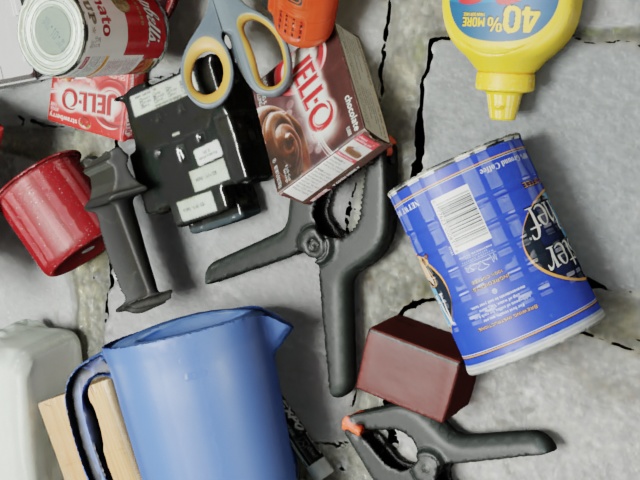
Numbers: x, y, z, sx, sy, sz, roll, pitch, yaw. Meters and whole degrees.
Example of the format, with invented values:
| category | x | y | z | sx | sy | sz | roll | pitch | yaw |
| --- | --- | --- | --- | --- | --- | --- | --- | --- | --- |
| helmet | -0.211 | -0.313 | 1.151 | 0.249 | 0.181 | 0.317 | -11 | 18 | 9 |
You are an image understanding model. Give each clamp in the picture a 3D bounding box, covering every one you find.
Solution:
| category | x | y | z | sx | sy | sz | roll | pitch | yaw |
| --- | --- | --- | --- | --- | --- | --- | --- | --- | --- |
| clamp | 0.092 | 0.185 | 0.830 | 0.172 | 0.039 | 0.120 | 14 | 93 | 33 |
| clamp | -0.006 | 0.001 | 0.856 | 0.165 | 0.036 | 0.210 | 32 | 114 | 23 |

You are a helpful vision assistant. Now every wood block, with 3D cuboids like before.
| category | x | y | z | sx | sy | sz | roll | pitch | yaw |
| --- | --- | --- | --- | --- | --- | --- | --- | --- | --- |
| wood block | -0.160 | 0.221 | 0.955 | 0.091 | 0.090 | 0.206 | -20 | 89 | 30 |

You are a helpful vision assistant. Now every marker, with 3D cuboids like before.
| category | x | y | z | sx | sy | sz | roll | pitch | yaw |
| --- | --- | --- | --- | --- | --- | --- | --- | --- | --- |
| marker | -0.030 | 0.151 | 0.907 | 0.020 | 0.020 | 0.121 | -41 | 78 | 29 |

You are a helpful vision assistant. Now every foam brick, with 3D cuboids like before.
| category | x | y | z | sx | sy | sz | roll | pitch | yaw |
| --- | --- | --- | --- | --- | --- | --- | --- | --- | --- |
| foam brick | 0.077 | 0.097 | 0.817 | 0.078 | 0.052 | 0.051 | 19 | 108 | 27 |

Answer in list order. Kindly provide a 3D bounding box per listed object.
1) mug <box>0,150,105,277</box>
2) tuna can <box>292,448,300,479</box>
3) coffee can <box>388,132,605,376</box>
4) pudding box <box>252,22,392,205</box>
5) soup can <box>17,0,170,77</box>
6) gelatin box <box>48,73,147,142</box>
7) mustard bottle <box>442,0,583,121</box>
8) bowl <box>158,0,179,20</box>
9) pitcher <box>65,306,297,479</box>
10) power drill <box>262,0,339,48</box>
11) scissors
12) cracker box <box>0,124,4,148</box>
| category | x | y | z | sx | sy | sz | roll | pitch | yaw |
| --- | --- | --- | --- | --- | --- | --- | --- | --- | --- |
| mug | -0.235 | -0.017 | 0.961 | 0.081 | 0.093 | 0.117 | 55 | 150 | 5 |
| tuna can | -0.062 | 0.197 | 0.925 | 0.086 | 0.033 | 0.086 | 6 | 101 | 29 |
| coffee can | 0.122 | 0.010 | 0.746 | 0.103 | 0.102 | 0.140 | -27 | 85 | 31 |
| pudding box | -0.001 | -0.096 | 0.809 | 0.090 | 0.039 | 0.113 | -36 | 54 | 30 |
| soup can | -0.173 | -0.160 | 0.818 | 0.069 | 0.102 | 0.068 | 6 | 102 | 28 |
| gelatin box | -0.196 | -0.132 | 0.943 | 0.089 | 0.030 | 0.073 | 19 | 108 | 26 |
| mustard bottle | 0.132 | -0.178 | 0.731 | 0.096 | 0.058 | 0.192 | 8 | 103 | 29 |
| bowl | -0.168 | -0.230 | 0.894 | 0.162 | 0.055 | 0.162 | 6 | 102 | 29 |
| pitcher | -0.091 | 0.181 | 0.843 | 0.149 | 0.144 | 0.243 | -10 | 93 | 46 |
| power drill | -0.058 | -0.241 | 0.744 | 0.188 | 0.057 | 0.184 | 33 | 145 | 16 |
| scissors | -0.091 | -0.187 | 0.831 | 0.096 | 0.016 | 0.202 | -33 | 75 | 7 |
| cracker box | -0.365 | -0.060 | 0.982 | 0.214 | 0.071 | 0.164 | 36 | 118 | 51 |
